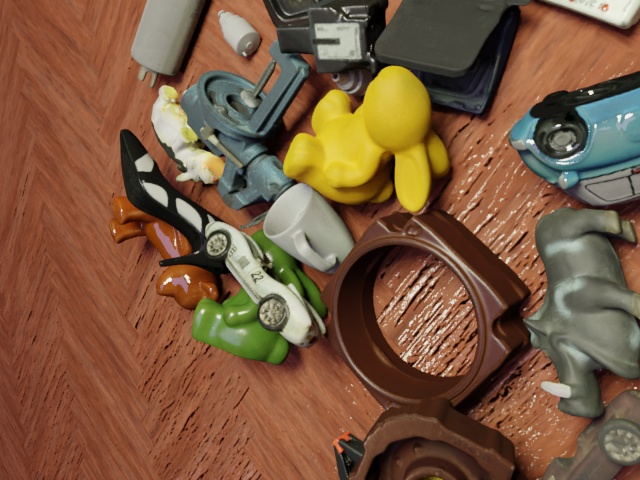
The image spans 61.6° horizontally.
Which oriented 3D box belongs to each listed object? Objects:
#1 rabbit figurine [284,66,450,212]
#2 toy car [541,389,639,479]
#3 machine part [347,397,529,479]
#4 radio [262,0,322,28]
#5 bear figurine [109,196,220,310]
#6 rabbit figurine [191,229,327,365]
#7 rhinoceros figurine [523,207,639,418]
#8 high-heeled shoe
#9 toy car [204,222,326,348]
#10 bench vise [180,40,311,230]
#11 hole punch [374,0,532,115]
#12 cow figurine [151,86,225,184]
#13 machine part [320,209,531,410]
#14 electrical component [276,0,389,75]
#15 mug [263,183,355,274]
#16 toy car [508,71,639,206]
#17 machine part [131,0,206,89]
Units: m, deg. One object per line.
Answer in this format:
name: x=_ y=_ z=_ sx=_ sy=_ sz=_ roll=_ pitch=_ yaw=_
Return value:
rabbit figurine: x=0.060 y=-0.102 z=0.568 sx=0.162 sy=0.122 sz=0.173 roll=43 pitch=145 yaw=-1
toy car: x=0.250 y=0.222 z=0.511 sx=0.053 sy=0.089 sz=0.202 roll=37 pitch=118 yaw=26
machine part: x=0.115 y=0.247 z=0.531 sx=0.180 sy=0.056 sz=0.179 roll=3 pitch=98 yaw=23
radio: x=-0.034 y=-0.357 z=0.587 sx=0.131 sy=0.073 sz=0.229 roll=-1 pitch=127 yaw=39
bear figurine: x=-0.240 y=0.030 z=0.838 sx=0.120 sy=0.132 sz=0.196 roll=-37 pitch=68 yaw=59
rabbit figurine: x=-0.077 y=0.072 z=0.727 sx=0.159 sy=0.121 sz=0.170 roll=18 pitch=93 yaw=31
rhinoceros figurine: x=0.237 y=0.061 z=0.484 sx=0.112 sy=0.073 sz=0.190 roll=-10 pitch=76 yaw=38
high-heeled shoe: x=-0.193 y=-0.062 z=0.781 sx=0.086 sy=0.145 sz=0.248 roll=-38 pitch=70 yaw=55
toy car: x=-0.071 y=0.049 z=0.648 sx=0.056 sy=0.073 sz=0.202 roll=-43 pitch=62 yaw=0
bench vise: x=-0.077 y=-0.154 z=0.689 sx=0.224 sy=0.129 sz=0.240 roll=55 pitch=130 yaw=17
hole punch: x=0.134 y=-0.199 z=0.550 sx=0.142 sy=0.092 sz=0.115 roll=25 pitch=81 yaw=35
cow figurine: x=-0.204 y=-0.141 z=0.817 sx=0.098 sy=0.068 sz=0.167 roll=-41 pitch=69 yaw=40
machine part: x=0.110 y=0.083 z=0.600 sx=0.202 sy=0.087 sz=0.201 roll=49 pitch=123 yaw=23
electrical component: x=0.015 y=-0.220 z=0.585 sx=0.119 sy=0.048 sz=0.074 roll=9 pitch=127 yaw=32
mug: x=-0.001 y=-0.002 z=0.649 sx=0.081 sy=0.107 sz=0.110 roll=-43 pitch=32 yaw=13
toy car: x=0.254 y=-0.084 z=0.464 sx=0.162 sy=0.109 sz=0.102 roll=-13 pitch=112 yaw=27
machine part: x=-0.217 y=-0.336 z=0.794 sx=0.079 sy=0.079 sz=0.243 roll=45 pitch=120 yaw=23
